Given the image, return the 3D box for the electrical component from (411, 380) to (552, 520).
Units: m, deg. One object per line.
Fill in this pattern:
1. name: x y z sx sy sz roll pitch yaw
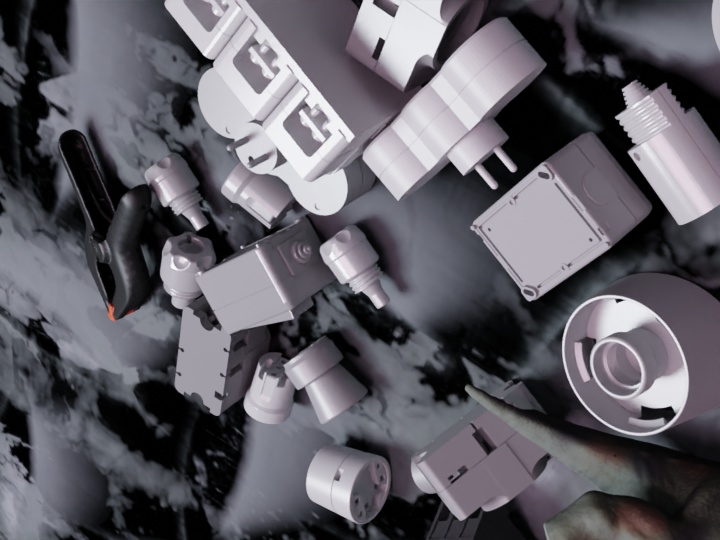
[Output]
1. electrical component: 0.089 0.125 0.734 0.055 0.089 0.050 53 174 1

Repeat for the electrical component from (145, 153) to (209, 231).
1. electrical component: -0.141 -0.059 0.850 0.035 0.035 0.061 -28 98 43

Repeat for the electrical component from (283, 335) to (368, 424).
1. electrical component: -0.027 0.085 0.835 0.045 0.045 0.055 -36 90 43

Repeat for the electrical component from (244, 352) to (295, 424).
1. electrical component: -0.071 0.096 0.878 0.040 0.040 0.046 31 123 21

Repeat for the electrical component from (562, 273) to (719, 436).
1. electrical component: 0.178 0.052 0.666 0.099 0.064 0.099 21 120 42

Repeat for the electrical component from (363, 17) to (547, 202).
1. electrical component: 0.067 -0.084 0.667 0.073 0.052 0.138 50 133 4

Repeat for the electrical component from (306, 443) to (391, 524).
1. electrical component: -0.010 0.169 0.862 0.047 0.055 0.055 13 121 35

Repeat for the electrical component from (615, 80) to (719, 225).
1. electrical component: 0.173 -0.070 0.600 0.043 0.043 0.081 -35 91 43

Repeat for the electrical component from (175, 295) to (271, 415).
1. electrical component: -0.111 0.063 0.878 0.050 0.056 0.089 29 128 22

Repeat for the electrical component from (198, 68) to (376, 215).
1. electrical component: -0.061 -0.090 0.746 0.138 0.074 0.052 41 131 12

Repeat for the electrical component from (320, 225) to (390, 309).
1. electrical component: 0.000 0.000 0.775 0.035 0.035 0.061 -32 95 43

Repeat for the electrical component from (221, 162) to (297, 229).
1. electrical component: -0.073 -0.058 0.796 0.046 0.040 0.040 41 132 4

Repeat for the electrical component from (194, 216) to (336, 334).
1. electrical component: -0.064 0.006 0.808 0.096 0.062 0.061 -22 99 42

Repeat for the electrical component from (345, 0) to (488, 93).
1. electrical component: 0.039 -0.158 0.649 0.056 0.050 0.089 37 131 15

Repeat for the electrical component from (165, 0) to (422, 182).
1. electrical component: -0.043 -0.139 0.694 0.150 0.089 0.062 51 133 3

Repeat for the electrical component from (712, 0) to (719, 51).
1. electrical component: 0.219 -0.129 0.528 0.080 0.051 0.080 18 123 29

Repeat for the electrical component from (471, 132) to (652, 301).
1. electrical component: 0.120 -0.031 0.655 0.061 0.061 0.096 52 142 4

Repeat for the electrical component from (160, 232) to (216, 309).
1. electrical component: -0.142 0.004 0.878 0.043 0.043 0.062 32 131 19

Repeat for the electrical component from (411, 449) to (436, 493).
1. electrical component: 0.070 0.144 0.797 0.065 0.044 0.044 -25 97 47
